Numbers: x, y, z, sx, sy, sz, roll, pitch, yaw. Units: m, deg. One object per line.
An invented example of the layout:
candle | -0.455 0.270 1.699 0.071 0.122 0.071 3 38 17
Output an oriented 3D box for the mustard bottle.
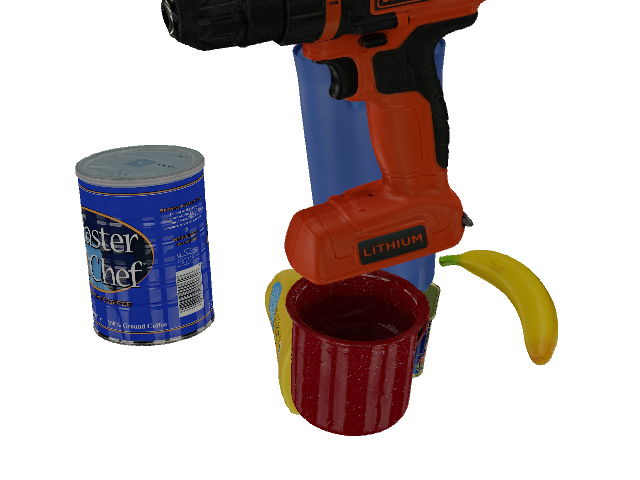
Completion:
mustard bottle | -0.023 0.083 1.077 0.058 0.096 0.191 -3 28 -8

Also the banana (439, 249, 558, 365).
banana | 0.200 0.059 1.109 0.069 0.037 0.198 -33 37 -5

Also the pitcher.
pitcher | 0.051 -0.073 0.989 0.149 0.243 0.145 -20 30 -30

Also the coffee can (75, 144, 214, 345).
coffee can | -0.142 0.002 0.876 0.103 0.140 0.103 -2 20 0

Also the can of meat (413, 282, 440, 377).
can of meat | 0.107 0.105 1.288 0.057 0.084 0.102 11 24 7

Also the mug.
mug | 0.030 0.071 0.719 0.093 0.081 0.117 28 39 36

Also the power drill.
power drill | 0.013 -0.071 0.574 0.184 0.188 0.057 -14 33 -17
